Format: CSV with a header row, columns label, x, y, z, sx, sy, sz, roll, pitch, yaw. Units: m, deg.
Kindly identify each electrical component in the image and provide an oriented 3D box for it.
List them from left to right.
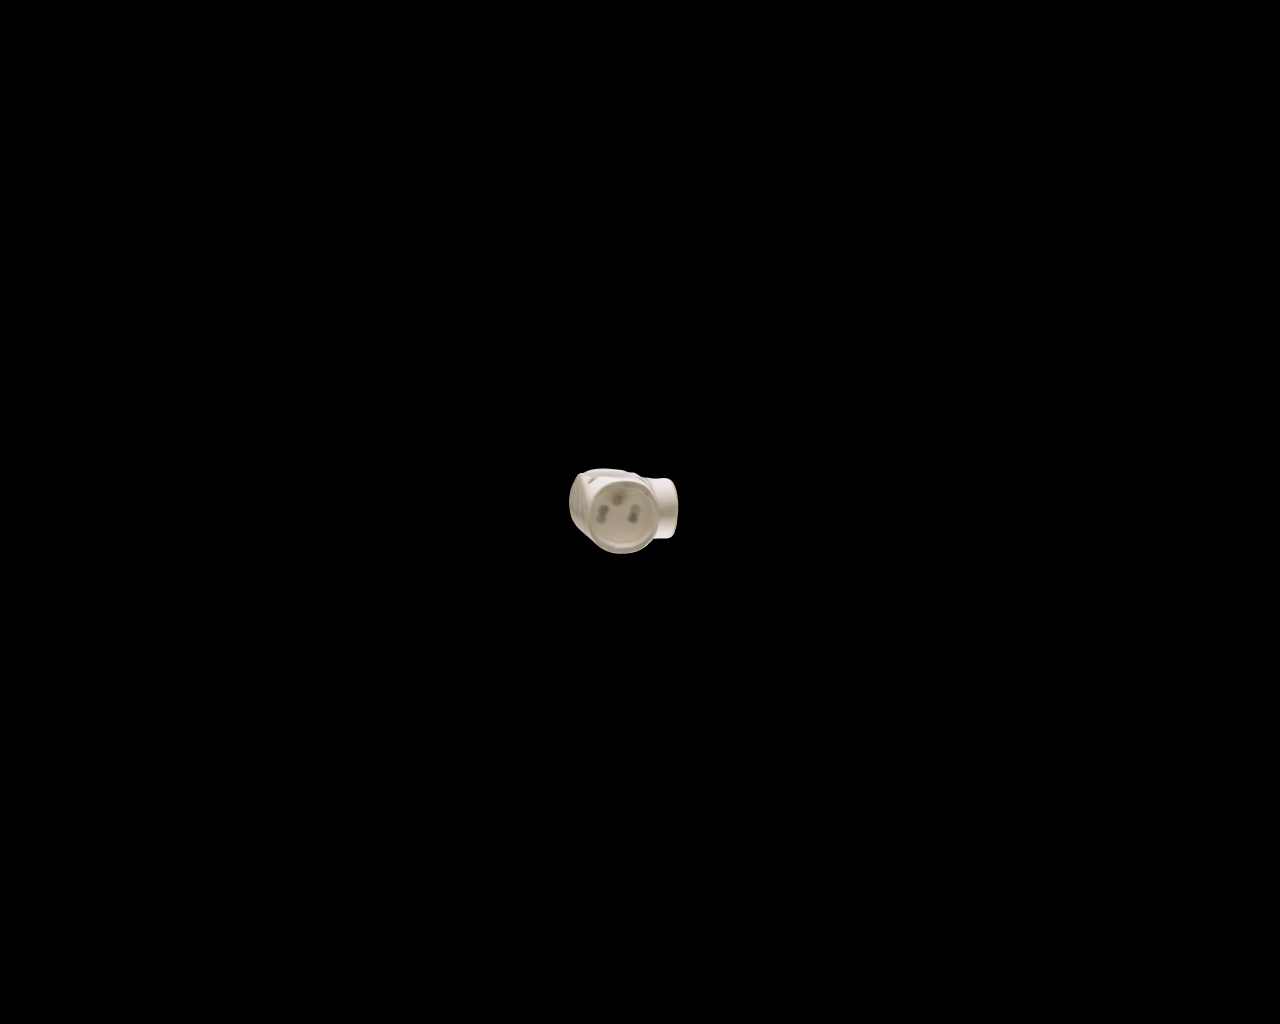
label,x,y,z,sx,sy,sz,roll,pitch,yaw
electrical component,0.001,-0.003,0.650,0.079,0.044,0.077,-1,7,-11
